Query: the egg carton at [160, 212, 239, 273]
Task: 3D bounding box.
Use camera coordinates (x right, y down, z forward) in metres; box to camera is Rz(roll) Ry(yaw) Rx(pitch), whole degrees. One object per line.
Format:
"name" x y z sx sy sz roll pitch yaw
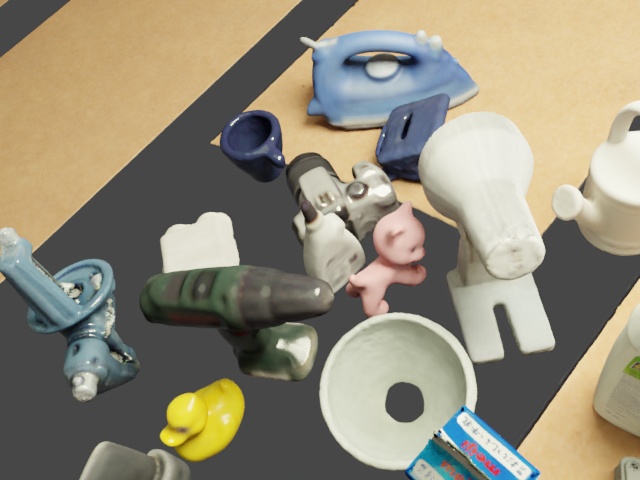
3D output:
"egg carton" -0.160 0.035 0.784 0.107 0.069 0.150 -21 57 3

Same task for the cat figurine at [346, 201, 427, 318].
"cat figurine" 0.082 0.019 0.695 0.128 0.118 0.067 -42 58 -10

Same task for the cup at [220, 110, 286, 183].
"cup" -0.081 -0.123 0.840 0.092 0.095 0.117 -44 58 -11

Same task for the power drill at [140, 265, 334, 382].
"power drill" -0.073 0.091 0.643 0.229 0.209 0.075 2 61 17

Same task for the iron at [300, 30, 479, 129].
"iron" 0.099 -0.255 0.838 0.257 0.142 0.118 -3 59 15

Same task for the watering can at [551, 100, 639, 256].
"watering can" 0.341 -0.066 0.625 0.173 0.194 0.100 -44 58 -12

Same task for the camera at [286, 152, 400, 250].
"camera" 0.016 -0.068 0.776 0.143 0.101 0.136 -27 56 -1

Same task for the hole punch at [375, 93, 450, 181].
"hole punch" 0.129 -0.142 0.793 0.100 0.091 0.109 8 63 20

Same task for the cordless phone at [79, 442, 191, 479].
"cordless phone" -0.207 0.281 0.582 0.094 0.185 0.147 8 63 20

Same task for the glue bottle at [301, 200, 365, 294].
"glue bottle" 0.006 0.002 0.693 0.078 0.173 0.037 -41 58 -10

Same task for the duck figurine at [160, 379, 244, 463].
"duck figurine" -0.142 0.203 0.669 0.077 0.086 0.105 33 74 30

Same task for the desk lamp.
"desk lamp" 0.187 -0.001 0.619 0.118 0.214 0.203 -14 57 8

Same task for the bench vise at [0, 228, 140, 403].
"bench vise" -0.305 0.084 0.706 0.121 0.220 0.206 -40 57 -9

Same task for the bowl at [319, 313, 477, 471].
"bowl" 0.087 0.171 0.629 0.167 0.075 0.167 -7 59 12
